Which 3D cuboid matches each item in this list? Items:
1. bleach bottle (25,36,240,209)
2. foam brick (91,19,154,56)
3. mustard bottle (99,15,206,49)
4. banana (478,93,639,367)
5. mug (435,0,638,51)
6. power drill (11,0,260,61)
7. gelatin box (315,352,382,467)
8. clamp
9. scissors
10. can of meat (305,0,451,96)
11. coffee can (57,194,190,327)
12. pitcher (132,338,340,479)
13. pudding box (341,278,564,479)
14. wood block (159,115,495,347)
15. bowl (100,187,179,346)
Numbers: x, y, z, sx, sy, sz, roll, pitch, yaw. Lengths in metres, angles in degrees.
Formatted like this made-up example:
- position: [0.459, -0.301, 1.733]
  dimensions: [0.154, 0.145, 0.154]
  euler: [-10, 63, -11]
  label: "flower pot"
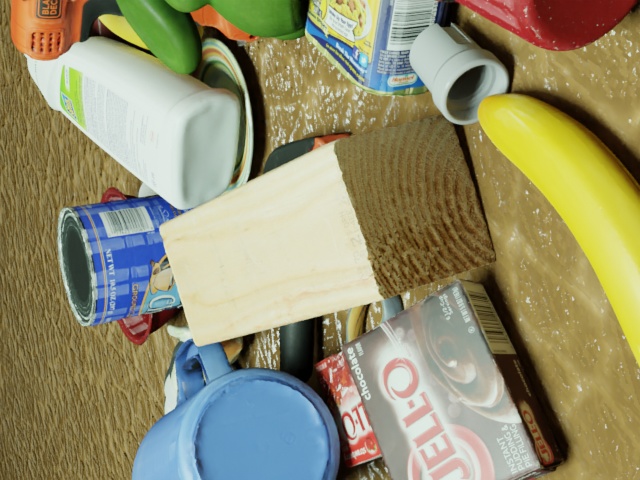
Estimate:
- position: [-0.172, -0.126, 0.890]
  dimensions: [0.251, 0.067, 0.103]
  euler: [35, 134, 32]
  label: "bleach bottle"
- position: [-0.172, -0.187, 0.978]
  dimensions: [0.053, 0.078, 0.051]
  euler: [21, 120, 60]
  label: "foam brick"
- position: [-0.144, -0.207, 0.895]
  dimensions: [0.192, 0.096, 0.058]
  euler: [52, 141, 43]
  label: "mustard bottle"
- position: [0.127, -0.004, 0.495]
  dimensions: [0.198, 0.037, 0.070]
  euler: [67, 149, 24]
  label: "banana"
- position: [0.099, -0.143, 0.461]
  dimensions: [0.117, 0.093, 0.082]
  euler: [-53, 47, 8]
  label: "mug"
- position: [-0.122, -0.204, 0.748]
  dimensions: [0.185, 0.187, 0.057]
  euler: [113, 149, -50]
  label: "power drill"
- position: [0.035, 0.102, 0.689]
  dimensions: [0.089, 0.030, 0.073]
  euler: [-40, 65, 59]
  label: "gelatin box"
- position: [-0.018, 0.003, 0.786]
  dimensions: [0.164, 0.036, 0.210]
  euler: [65, 147, 20]
  label: "clamp"
- position: [0.029, 0.115, 0.756]
  dimensions: [0.096, 0.016, 0.202]
  euler: [58, 146, 37]
  label: "scissors"
- position: [0.033, -0.141, 0.612]
  dimensions: [0.102, 0.057, 0.084]
  euler: [53, 145, 44]
  label: "can of meat"
- position: [-0.144, 0.012, 0.923]
  dimensions: [0.103, 0.140, 0.103]
  euler: [32, 127, 56]
  label: "coffee can"
- position: [-0.068, 0.157, 0.790]
  dimensions: [0.149, 0.145, 0.243]
  euler: [33, 158, -2]
  label: "pitcher"
- position: [0.072, 0.091, 0.599]
  dimensions: [0.090, 0.039, 0.113]
  euler: [-33, 65, 29]
  label: "pudding box"
- position: [-0.004, 0.000, 0.657]
  dimensions: [0.207, 0.090, 0.090]
  euler: [-19, 88, 54]
  label: "wood block"
- position: [-0.175, 0.023, 1.084]
  dimensions: [0.162, 0.055, 0.162]
  euler: [33, 128, 56]
  label: "bowl"
